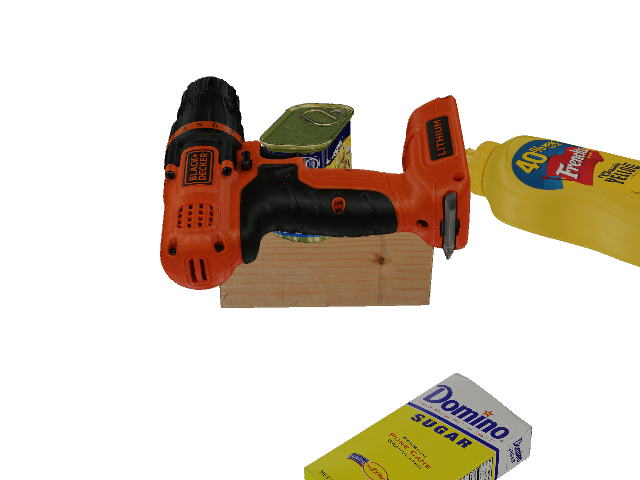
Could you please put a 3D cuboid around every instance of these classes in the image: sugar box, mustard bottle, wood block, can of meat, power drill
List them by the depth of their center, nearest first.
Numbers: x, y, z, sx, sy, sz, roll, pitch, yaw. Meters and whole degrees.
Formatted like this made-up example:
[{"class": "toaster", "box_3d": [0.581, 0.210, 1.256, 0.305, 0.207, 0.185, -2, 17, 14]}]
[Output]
[{"class": "power drill", "box_3d": [-0.005, -0.047, 0.669, 0.187, 0.057, 0.184, -5, 44, 2]}, {"class": "mustard bottle", "box_3d": [0.178, -0.033, 0.748, 0.192, 0.058, 0.096, 19, 37, 34]}, {"class": "can of meat", "box_3d": [-0.008, -0.056, 0.865, 0.057, 0.084, 0.102, 4, 26, 16]}, {"class": "sugar box", "box_3d": [0.083, 0.185, 0.894, 0.176, 0.048, 0.093, -29, 44, -27]}, {"class": "wood block", "box_3d": [0.002, 0.010, 1.066, 0.206, 0.091, 0.090, 0, 20, -6]}]
